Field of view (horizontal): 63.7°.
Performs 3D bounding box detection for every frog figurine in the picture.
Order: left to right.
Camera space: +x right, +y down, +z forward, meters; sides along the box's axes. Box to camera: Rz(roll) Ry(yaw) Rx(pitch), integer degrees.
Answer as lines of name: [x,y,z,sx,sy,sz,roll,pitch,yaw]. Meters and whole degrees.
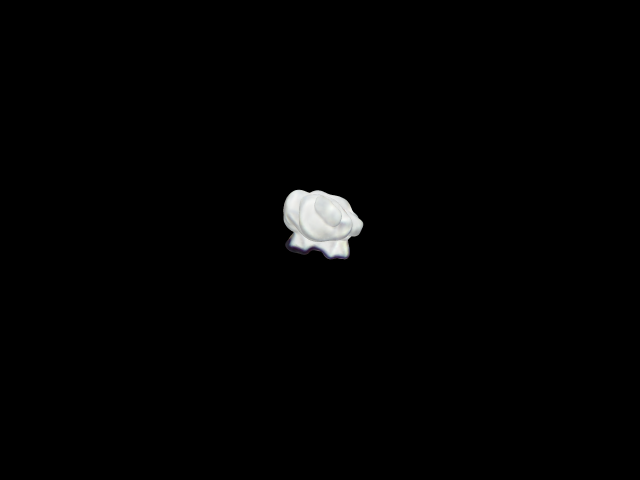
frog figurine: [0.003,-0.043,0.850,0.138,0.125,0.156,28,-26,15]
